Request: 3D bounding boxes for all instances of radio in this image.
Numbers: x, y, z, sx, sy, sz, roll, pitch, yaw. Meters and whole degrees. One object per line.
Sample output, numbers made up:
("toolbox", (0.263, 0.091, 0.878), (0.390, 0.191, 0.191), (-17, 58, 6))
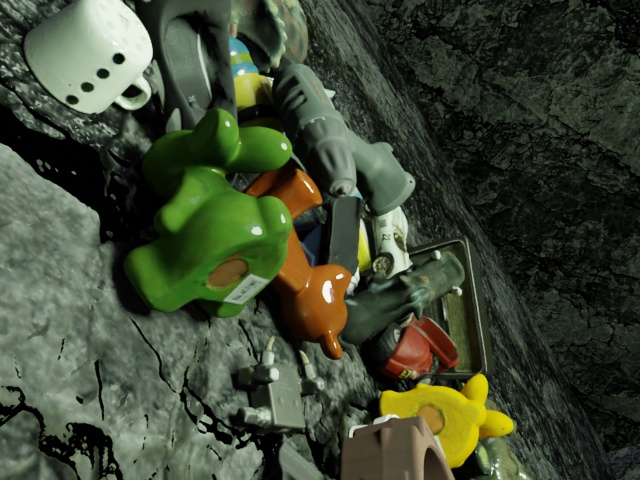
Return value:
("radio", (0.206, 0.117, 0.899), (0.073, 0.131, 0.229), (24, 58, -58))

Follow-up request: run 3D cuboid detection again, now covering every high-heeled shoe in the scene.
("high-heeled shoe", (-0.104, -0.168, 0.507), (0.086, 0.248, 0.145), (-24, 64, -39))

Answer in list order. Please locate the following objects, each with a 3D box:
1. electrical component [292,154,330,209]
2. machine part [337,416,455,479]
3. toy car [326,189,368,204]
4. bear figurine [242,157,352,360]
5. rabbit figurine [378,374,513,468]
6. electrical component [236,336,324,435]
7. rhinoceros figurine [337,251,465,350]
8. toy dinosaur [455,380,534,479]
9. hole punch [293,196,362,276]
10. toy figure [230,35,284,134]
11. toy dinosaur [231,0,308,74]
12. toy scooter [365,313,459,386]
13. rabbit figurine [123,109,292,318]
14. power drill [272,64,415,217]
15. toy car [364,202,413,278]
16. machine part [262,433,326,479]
("electrical component", (-0.007, -0.104, 0.814), (0.047, 0.075, 0.119), (12, 50, -62))
("machine part", (0.084, 0.291, 0.508), (0.201, 0.087, 0.201), (-84, 151, -52))
("toy car", (0.044, -0.124, 0.915), (0.109, 0.103, 0.162), (41, 33, -44))
("bear figurine", (-0.016, 0.024, 0.584), (0.195, 0.132, 0.120), (47, 5, -20))
("rabbit figurine", (0.167, 0.247, 0.733), (0.122, 0.162, 0.173), (61, 1, 30))
("electrical component", (-0.038, 0.141, 0.509), (0.102, 0.045, 0.078), (38, 31, -46))
("rhinoceros figurine", (0.095, 0.073, 0.700), (0.073, 0.190, 0.112), (63, -5, 3))
("toy dinosaur", (0.260, 0.350, 0.855), (0.198, 0.105, 0.472), (46, 17, -17))
("hole punch", (-0.001, -0.002, 0.723), (0.142, 0.092, 0.115), (-10, 102, -70))
("toy figure", (-0.110, -0.188, 0.683), (0.089, 0.082, 0.180), (-38, 104, -56))
("toy dinosaur", (-0.080, -0.340, 0.885), (0.404, 0.131, 0.192), (-4, 81, -71))
("toy scooter", (0.146, 0.163, 0.798), (0.135, 0.075, 0.184), (41, 26, 4))
("rabbit figurine", (-0.105, -0.041, 0.466), (0.121, 0.159, 0.170), (9, 40, -51))
("power drill", (0.030, -0.100, 0.648), (0.207, 0.086, 0.232), (21, 33, -46))
("toy car", (0.114, 0.004, 0.856), (0.073, 0.056, 0.202), (43, 35, -46))
("machine part", (-0.022, 0.238, 0.445), (0.084, 0.039, 0.139), (58, 21, -24))
